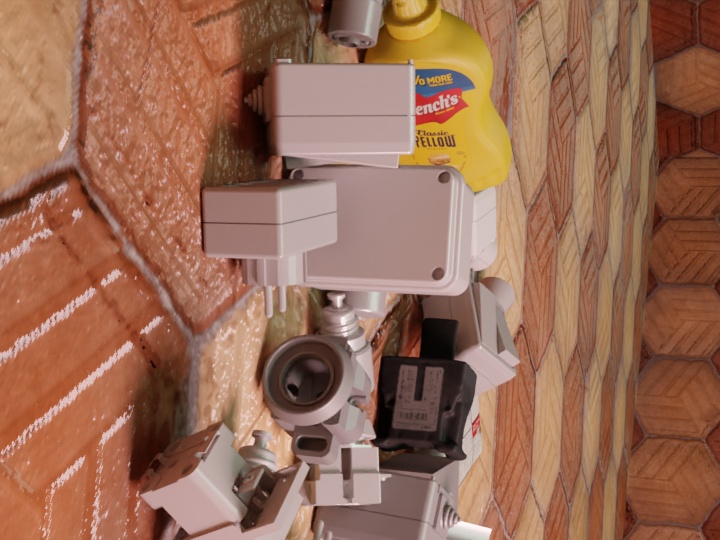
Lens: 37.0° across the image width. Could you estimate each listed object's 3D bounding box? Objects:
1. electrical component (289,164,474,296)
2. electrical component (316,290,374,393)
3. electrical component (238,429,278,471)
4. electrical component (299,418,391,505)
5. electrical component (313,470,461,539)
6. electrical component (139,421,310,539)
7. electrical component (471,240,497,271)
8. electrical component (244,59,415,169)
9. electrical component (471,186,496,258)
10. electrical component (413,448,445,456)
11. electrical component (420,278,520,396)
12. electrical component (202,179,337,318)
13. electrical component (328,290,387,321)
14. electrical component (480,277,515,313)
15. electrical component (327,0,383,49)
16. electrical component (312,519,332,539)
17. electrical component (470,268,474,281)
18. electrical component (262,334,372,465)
[{"bbox_3d":[0.012,-0.025,0.681,0.057,0.113,0.078,22,71,-72],"label":"electrical component"},{"bbox_3d":[-0.013,0.052,0.728,0.040,0.040,0.078,-45,133,-62],"label":"electrical component"},{"bbox_3d":[-0.063,0.127,0.596,0.040,0.040,0.078,59,38,-56],"label":"electrical component"},{"bbox_3d":[-0.013,0.128,0.716,0.048,0.066,0.055,139,-49,-69],"label":"electrical component"},{"bbox_3d":[0.023,0.176,0.755,0.061,0.096,0.061,54,46,-60],"label":"electrical component"},{"bbox_3d":[-0.070,0.112,0.529,0.063,0.081,0.042,51,35,-19],"label":"electrical component"},{"bbox_3d":[0.103,-0.026,1.036,0.081,0.043,0.043,24,70,-69],"label":"electrical component"},{"bbox_3d":[-0.019,-0.090,0.629,0.062,0.096,0.061,-148,-123,-79],"label":"electrical component"},{"bbox_3d":[0.084,-0.051,0.954,0.096,0.062,0.061,-33,123,-66],"label":"electrical component"},{"bbox_3d":[0.065,0.169,0.950,0.043,0.043,0.062,-21,110,-69],"label":"electrical component"},{"bbox_3d":[0.099,0.064,0.945,0.062,0.061,0.096,39,33,-38],"label":"electrical component"},{"bbox_3d":[-0.049,-0.012,0.610,0.083,0.047,0.075,-22,112,-69],"label":"electrical component"},{"bbox_3d":[0.000,0.000,0.758,0.040,0.040,0.078,28,65,-68],"label":"electrical component"},{"bbox_3d":[0.134,0.043,1.136,0.065,0.044,0.044,-57,144,-47],"label":"electrical component"},{"bbox_3d":[-0.001,-0.185,0.738,0.044,0.044,0.065,25,73,-69],"label":"electrical component"},{"bbox_3d":[-0.030,0.195,0.676,0.138,0.052,0.073,65,33,-52],"label":"electrical component"},{"bbox_3d":[0.089,0.020,1.011,0.040,0.040,0.046,65,27,-52],"label":"electrical component"},{"bbox_3d":[-0.027,0.074,0.666,0.057,0.058,0.078,61,36,-60],"label":"electrical component"}]
